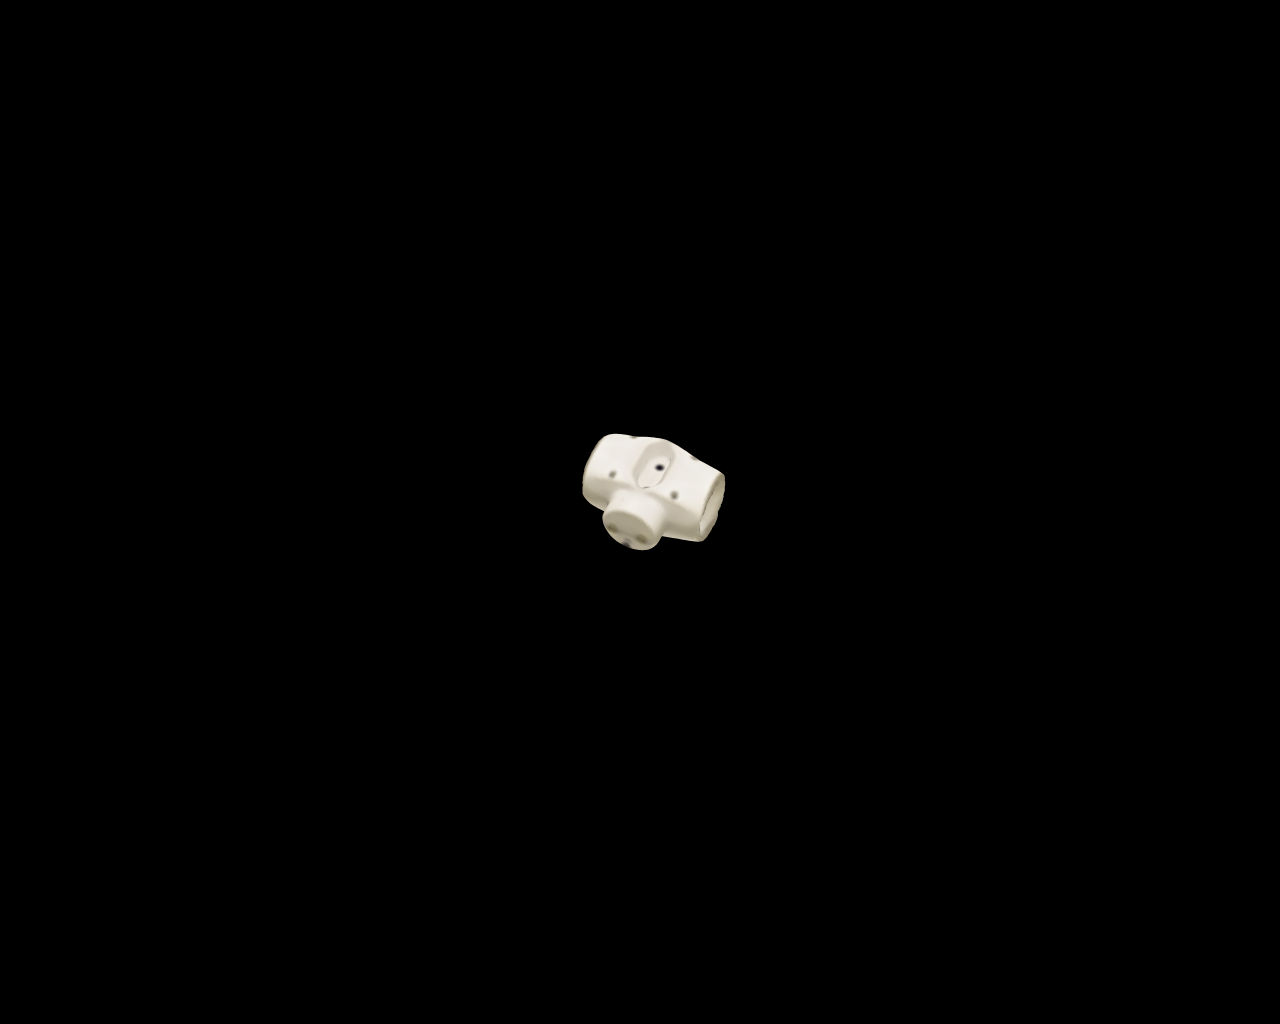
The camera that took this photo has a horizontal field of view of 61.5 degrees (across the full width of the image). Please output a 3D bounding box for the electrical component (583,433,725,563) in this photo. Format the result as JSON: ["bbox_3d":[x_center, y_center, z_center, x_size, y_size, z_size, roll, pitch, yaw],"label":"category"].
[{"bbox_3d":[0.001,-0.003,0.650,0.077,0.079,0.043,21,-34,15],"label":"electrical component"}]
